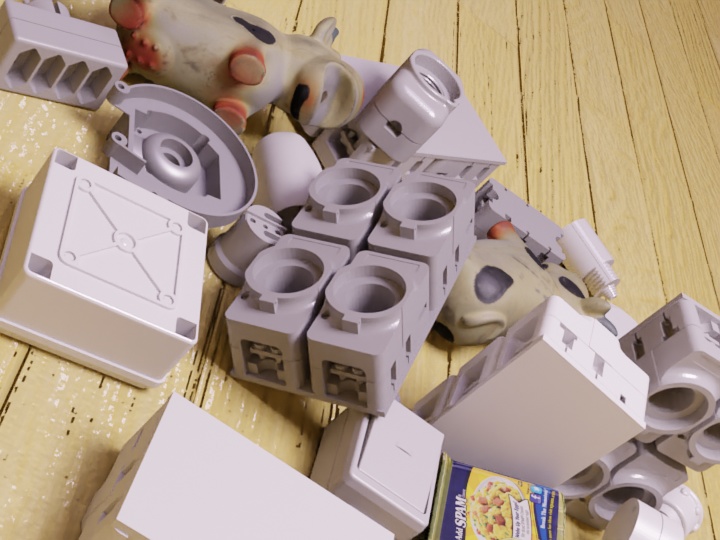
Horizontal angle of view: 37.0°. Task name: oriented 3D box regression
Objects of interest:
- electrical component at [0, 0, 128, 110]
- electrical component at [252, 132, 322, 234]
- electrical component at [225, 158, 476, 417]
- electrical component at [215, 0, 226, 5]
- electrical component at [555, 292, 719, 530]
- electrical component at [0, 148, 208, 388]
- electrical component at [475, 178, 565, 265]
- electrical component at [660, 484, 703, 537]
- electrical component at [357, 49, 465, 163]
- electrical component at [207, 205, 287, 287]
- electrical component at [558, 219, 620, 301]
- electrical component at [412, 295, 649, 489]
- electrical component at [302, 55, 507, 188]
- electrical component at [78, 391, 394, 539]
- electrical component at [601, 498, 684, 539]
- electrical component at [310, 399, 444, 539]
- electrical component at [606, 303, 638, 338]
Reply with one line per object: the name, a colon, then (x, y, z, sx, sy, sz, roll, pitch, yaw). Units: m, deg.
electrical component: (-0.215, -0.159, 0.739, 0.083, 0.047, 0.075, 8, 49, -43)
electrical component: (-0.041, -0.058, 0.823, 0.079, 0.044, 0.077, 18, 42, -35)
electrical component: (0.000, 0.000, 0.715, 0.105, 0.060, 0.186, 13, 42, 18)
electrical component: (-0.142, -0.273, 0.939, 0.079, 0.044, 0.077, 34, 35, -16)
electrical component: (0.204, 0.113, 0.779, 0.105, 0.186, 0.060, 29, 37, -23)
electrical component: (-0.151, -0.001, 0.633, 0.109, 0.056, 0.108, 27, 38, -26)
electrical component: (0.132, -0.029, 0.969, 0.089, 0.056, 0.050, 33, 35, -18)
electrical component: (0.241, 0.200, 0.858, 0.062, 0.048, 0.048, -24, 73, -47)
electrical component: (0.045, -0.137, 0.873, 0.054, 0.059, 0.095, 42, 34, -7)
electrical component: (-0.076, -0.017, 0.739, 0.040, 0.046, 0.040, 28, 37, -24)
electrical component: (0.227, -0.005, 1.058, 0.043, 0.043, 0.081, -7, 60, -50)
electrical component: (0.108, 0.097, 0.725, 0.089, 0.150, 0.061, 41, 35, -8)
electrical component: (0.032, -0.123, 0.956, 0.186, 0.060, 0.105, -1, 55, -48)
electrical component: (-0.065, 0.149, 0.563, 0.150, 0.062, 0.089, 36, 35, -15)
electrical component: (0.172, 0.215, 0.742, 0.074, 0.052, 0.138, 30, 48, -2)
electrical component: (0.010, 0.129, 0.665, 0.062, 0.061, 0.096, 37, 35, -14)
electrical component: (0.223, 0.073, 0.964, 0.080, 0.051, 0.080, 29, 37, -25)
